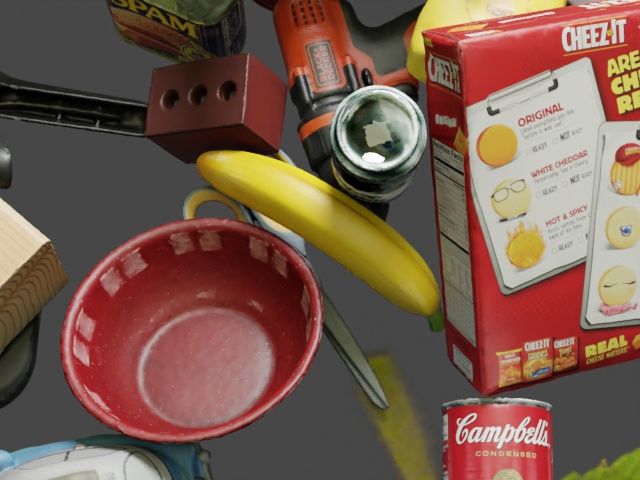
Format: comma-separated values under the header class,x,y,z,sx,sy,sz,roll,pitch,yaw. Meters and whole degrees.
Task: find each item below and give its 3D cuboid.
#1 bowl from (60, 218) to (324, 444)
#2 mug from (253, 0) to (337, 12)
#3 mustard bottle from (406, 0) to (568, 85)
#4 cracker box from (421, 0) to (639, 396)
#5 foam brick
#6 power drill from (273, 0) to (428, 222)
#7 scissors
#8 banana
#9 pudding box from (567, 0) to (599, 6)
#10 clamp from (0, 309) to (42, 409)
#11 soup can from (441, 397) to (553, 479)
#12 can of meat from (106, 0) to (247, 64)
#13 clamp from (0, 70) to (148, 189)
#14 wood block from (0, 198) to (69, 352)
class,x,y,z,sx,sy,sz,roll,pitch,yaw
bowl,-0.075,0.065,0.664,0.162,0.055,0.162,-4,52,5
mug,-0.030,-0.224,0.760,0.117,0.081,0.093,14,72,4
mustard bottle,0.128,-0.183,0.700,0.096,0.058,0.191,18,73,6
cracker box,0.153,-0.030,0.639,0.164,0.072,0.214,-11,109,-13
foam brick,-0.069,-0.087,0.716,0.078,0.051,0.053,-5,69,26
power drill,0.073,-0.104,0.735,0.187,0.057,0.184,-14,76,-6
scissors,-0.029,0.029,0.711,0.096,0.016,0.202,-16,72,-5
banana,0.003,-0.005,0.678,0.198,0.070,0.037,36,58,4
pudding box,0.197,-0.198,0.777,0.113,0.039,0.090,34,74,10
clamp,-0.247,0.087,0.672,0.120,0.039,0.171,35,68,-8
soup can,0.108,0.151,0.646,0.068,0.068,0.102,2,72,0
can of meat,-0.101,-0.166,0.739,0.102,0.084,0.057,24,73,7
clamp,-0.232,-0.091,0.699,0.210,0.164,0.036,20,114,12
wood block,-0.263,-0.020,0.640,0.206,0.090,0.090,39,72,8
